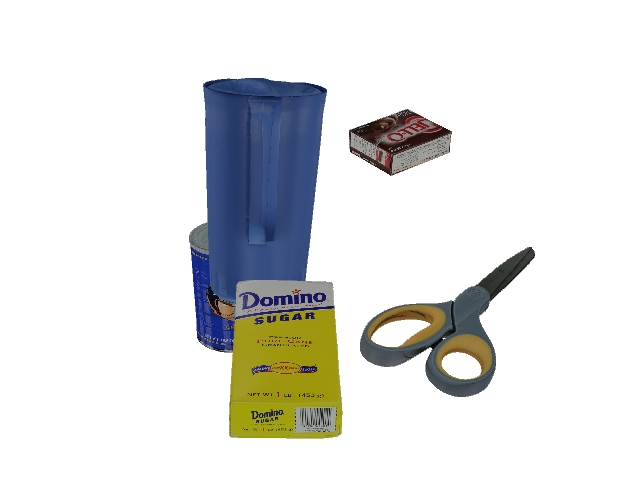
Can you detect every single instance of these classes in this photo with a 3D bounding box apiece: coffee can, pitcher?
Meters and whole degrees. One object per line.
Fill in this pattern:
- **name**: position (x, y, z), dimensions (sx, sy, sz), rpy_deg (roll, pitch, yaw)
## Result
- **coffee can**: position (-0.110, 0.055, 1.346), dimensions (0.103, 0.140, 0.103), rpy_deg (-1, 25, 0)
- **pitcher**: position (-0.066, -0.053, 1.168), dimensions (0.145, 0.243, 0.148), rpy_deg (16, 21, 40)

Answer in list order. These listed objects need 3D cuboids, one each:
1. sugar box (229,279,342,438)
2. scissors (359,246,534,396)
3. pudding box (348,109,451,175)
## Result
- **sugar box**: position (-0.031, 0.099, 0.936), dimensions (0.093, 0.048, 0.176), rpy_deg (1, 34, -4)
- **scissors**: position (0.115, 0.054, 0.733), dimensions (0.201, 0.016, 0.096), rpy_deg (-18, 42, -36)
- **pudding box**: position (0.109, -0.135, 1.458), dimensions (0.113, 0.039, 0.090), rpy_deg (-25, 39, -30)
